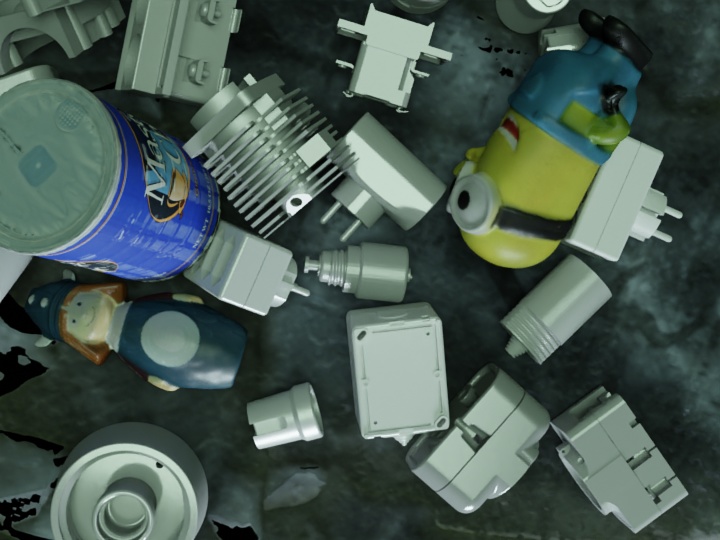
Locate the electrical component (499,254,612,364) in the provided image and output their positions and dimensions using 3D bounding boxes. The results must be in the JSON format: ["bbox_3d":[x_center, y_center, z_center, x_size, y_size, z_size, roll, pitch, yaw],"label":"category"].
[{"bbox_3d":[0.136,0.032,0.771,0.081,0.043,0.043,-44,96,-1],"label":"electrical component"}]

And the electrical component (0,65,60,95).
[{"bbox_3d":[-0.241,-0.092,0.723,0.095,0.054,0.059,-21,95,-4],"label":"electrical component"}]

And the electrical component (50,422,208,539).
[{"bbox_3d":[-0.161,0.164,0.743,0.108,0.060,0.108,0,94,-6],"label":"electrical component"}]

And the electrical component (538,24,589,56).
[{"bbox_3d":[0.153,-0.156,0.763,0.046,0.040,0.040,-7,94,0],"label":"electrical component"}]

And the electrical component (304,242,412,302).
[{"bbox_3d":[0.000,0.000,0.758,0.078,0.040,0.040,6,93,-5],"label":"electrical component"}]

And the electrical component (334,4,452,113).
[{"bbox_3d":[0.019,-0.146,0.750,0.081,0.042,0.063,15,96,-6],"label":"electrical component"}]

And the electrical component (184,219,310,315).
[{"bbox_3d":[-0.070,0.002,0.743,0.077,0.066,0.047,23,91,-34],"label":"electrical component"}]

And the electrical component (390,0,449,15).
[{"bbox_3d":[0.044,-0.209,0.745,0.055,0.047,0.055,0,94,-5],"label":"electrical component"}]

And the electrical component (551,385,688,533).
[{"bbox_3d":[0.183,0.138,0.779,0.056,0.050,0.089,-36,96,-2],"label":"electrical component"}]

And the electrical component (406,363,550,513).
[{"bbox_3d":[0.087,0.122,0.767,0.059,0.054,0.095,42,89,-6],"label":"electrical component"}]

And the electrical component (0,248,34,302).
[{"bbox_3d":[-0.268,-0.017,0.707,0.099,0.099,0.064,21,50,-6],"label":"electrical component"}]

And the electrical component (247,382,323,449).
[{"bbox_3d":[-0.053,0.104,0.761,0.046,0.040,0.040,-15,95,2],"label":"electrical component"}]

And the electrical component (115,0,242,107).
[{"bbox_3d":[-0.117,-0.174,0.723,0.063,0.079,0.121,10,93,-28],"label":"electrical component"}]

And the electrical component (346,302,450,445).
[{"bbox_3d":[0.026,0.075,0.758,0.062,0.061,0.096,-6,102,-5],"label":"electrical component"}]

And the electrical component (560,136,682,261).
[{"bbox_3d":[0.193,-0.045,0.769,0.076,0.047,0.083,23,91,-6],"label":"electrical component"}]

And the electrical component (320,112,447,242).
[{"bbox_3d":[0.006,-0.056,0.753,0.077,0.044,0.079,43,89,-6],"label":"electrical component"}]

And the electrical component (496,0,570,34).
[{"bbox_3d":[0.123,-0.190,0.744,0.044,0.065,0.044,0,94,-5],"label":"electrical component"}]
